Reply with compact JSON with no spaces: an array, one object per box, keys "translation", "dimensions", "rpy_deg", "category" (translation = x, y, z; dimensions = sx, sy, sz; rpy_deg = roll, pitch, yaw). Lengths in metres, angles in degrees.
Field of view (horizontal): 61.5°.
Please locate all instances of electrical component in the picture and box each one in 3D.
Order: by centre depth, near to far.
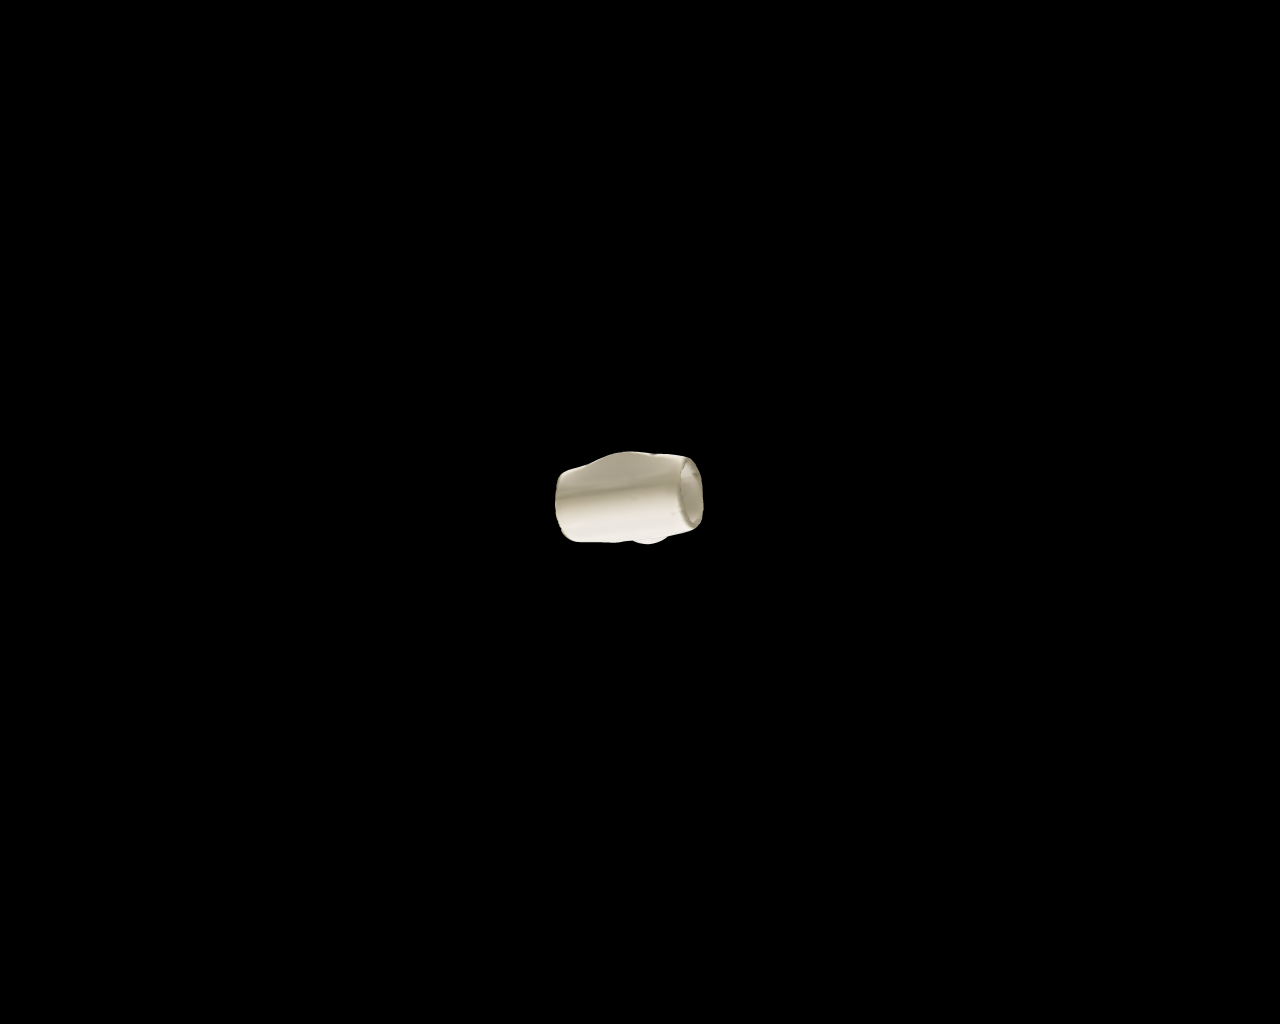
[{"translation":[0.001,-0.003,0.650],"dimensions":[0.077,0.043,0.079],"rpy_deg":[-7,-19,20],"category":"electrical component"}]
